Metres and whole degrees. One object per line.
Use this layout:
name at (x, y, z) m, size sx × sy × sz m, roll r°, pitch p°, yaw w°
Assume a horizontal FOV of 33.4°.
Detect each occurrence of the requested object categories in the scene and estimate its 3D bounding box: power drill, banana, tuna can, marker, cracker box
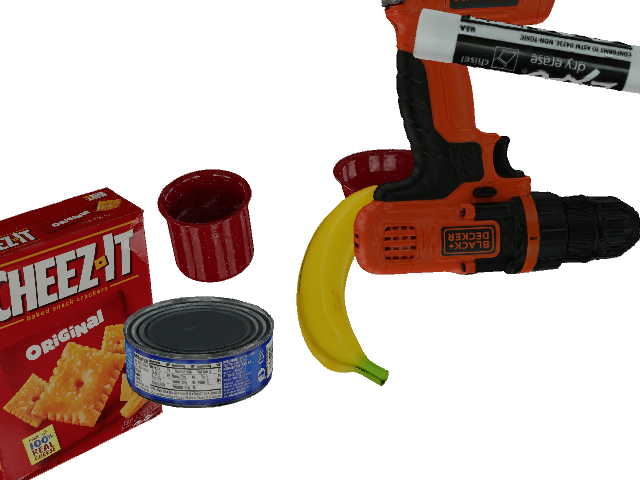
power drill at (0.110, -0.071, 0.661) m, size 0.184 × 0.188 × 0.057 m, roll -3°, pitch 8°, yaw -8°
banana at (0.017, 0.030, 0.833) m, size 0.069 × 0.197 × 0.037 m, roll 10°, pitch -41°, yaw -8°
tuna can at (-0.069, 0.063, 0.612) m, size 0.086 × 0.034 × 0.086 m, roll 0°, pitch 18°, yaw 0°
marker at (0.096, -0.068, 0.399) m, size 0.121 × 0.020 × 0.020 m, roll 11°, pitch 1°, yaw 6°
cracker box at (-0.224, 0.082, 0.911) m, size 0.163 × 0.214 × 0.072 m, roll -22°, pitch 34°, yaw -36°

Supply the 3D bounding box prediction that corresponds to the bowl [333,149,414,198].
bowl at (0.091, -0.041, 1.077) m, size 0.162 × 0.055 × 0.162 m, roll 4°, pitch 23°, yaw -2°

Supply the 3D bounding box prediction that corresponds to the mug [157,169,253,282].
mug at (-0.120, -0.017, 1.080) m, size 0.117 × 0.081 × 0.093 m, roll 27°, pitch 50°, yaw 33°
